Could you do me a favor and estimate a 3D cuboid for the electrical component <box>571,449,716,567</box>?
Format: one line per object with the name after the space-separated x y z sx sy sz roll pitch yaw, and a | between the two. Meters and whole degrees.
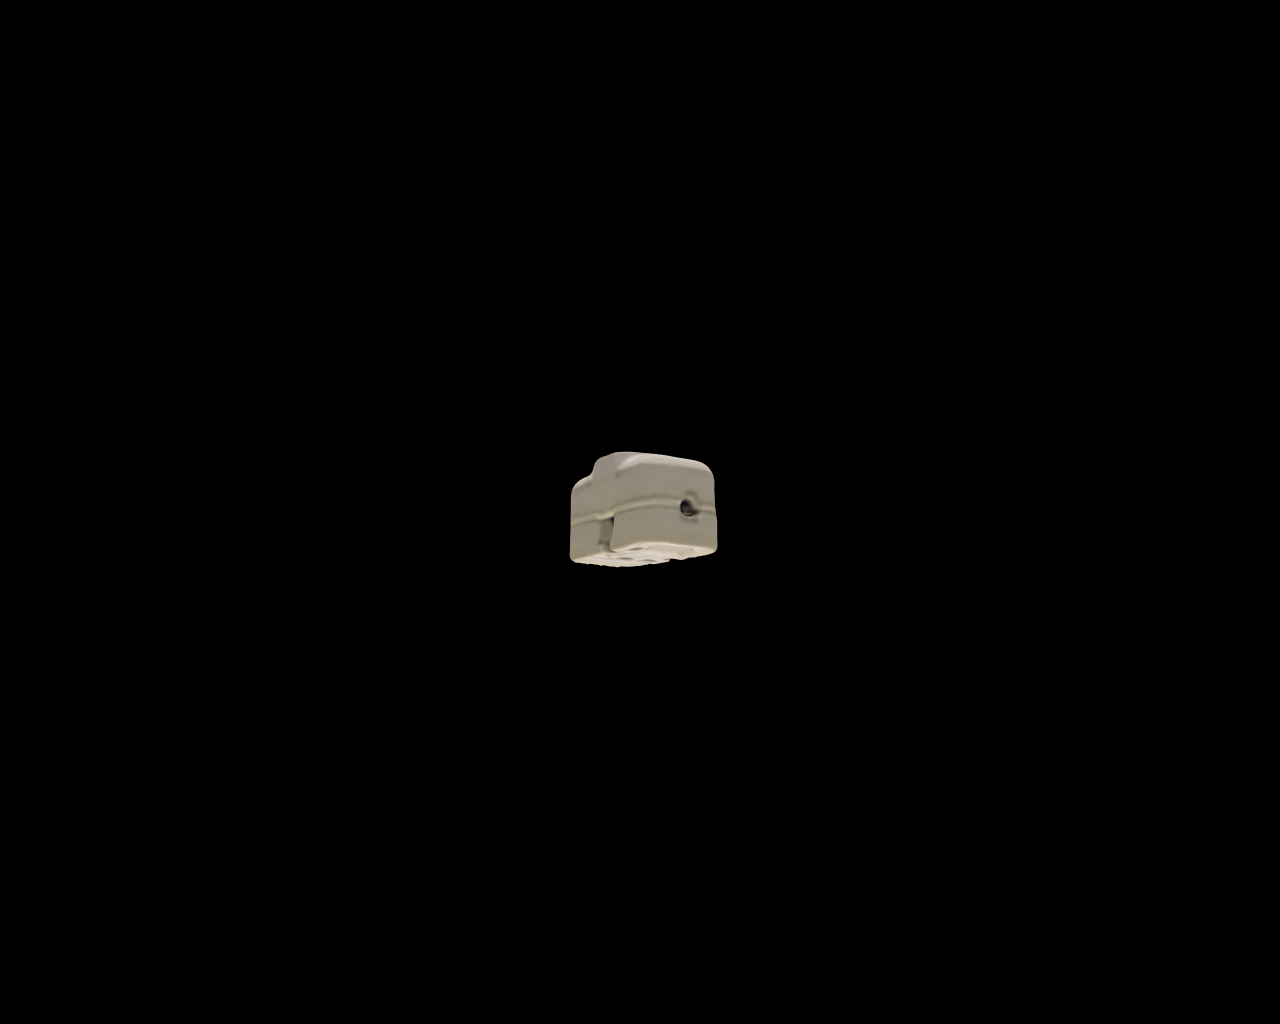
0.001 -0.003 0.650 0.054 0.059 0.095 8 -14 -35 | electrical component
